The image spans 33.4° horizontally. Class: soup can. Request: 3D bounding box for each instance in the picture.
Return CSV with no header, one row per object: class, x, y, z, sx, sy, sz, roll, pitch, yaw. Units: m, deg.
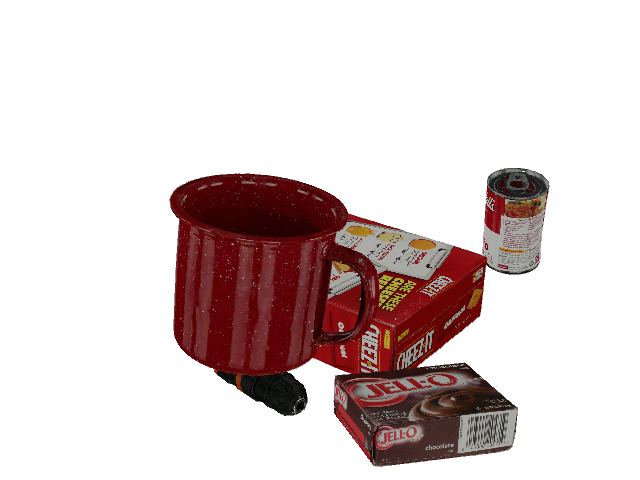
soup can,0.218,-0.021,1.200,0.068,0.102,0.068,-1,33,1

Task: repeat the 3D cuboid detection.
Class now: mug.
mug,-0.024,0.021,0.564,0.117,0.081,0.093,14,24,16

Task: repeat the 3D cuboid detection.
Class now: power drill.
power drill,-0.058,0.081,1.186,0.185,0.188,0.057,29,11,41

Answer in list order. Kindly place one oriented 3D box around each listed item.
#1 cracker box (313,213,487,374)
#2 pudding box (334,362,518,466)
cracker box,0.020,0.043,0.986,0.214,0.072,0.163,19,31,32
pudding box,0.076,0.127,0.792,0.113,0.039,0.090,-1,17,-18
